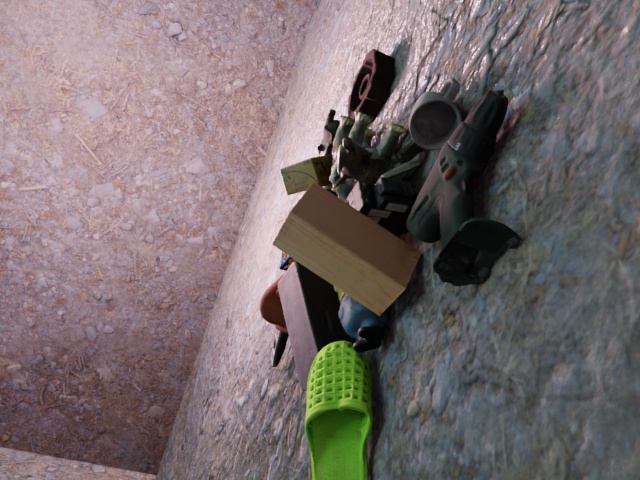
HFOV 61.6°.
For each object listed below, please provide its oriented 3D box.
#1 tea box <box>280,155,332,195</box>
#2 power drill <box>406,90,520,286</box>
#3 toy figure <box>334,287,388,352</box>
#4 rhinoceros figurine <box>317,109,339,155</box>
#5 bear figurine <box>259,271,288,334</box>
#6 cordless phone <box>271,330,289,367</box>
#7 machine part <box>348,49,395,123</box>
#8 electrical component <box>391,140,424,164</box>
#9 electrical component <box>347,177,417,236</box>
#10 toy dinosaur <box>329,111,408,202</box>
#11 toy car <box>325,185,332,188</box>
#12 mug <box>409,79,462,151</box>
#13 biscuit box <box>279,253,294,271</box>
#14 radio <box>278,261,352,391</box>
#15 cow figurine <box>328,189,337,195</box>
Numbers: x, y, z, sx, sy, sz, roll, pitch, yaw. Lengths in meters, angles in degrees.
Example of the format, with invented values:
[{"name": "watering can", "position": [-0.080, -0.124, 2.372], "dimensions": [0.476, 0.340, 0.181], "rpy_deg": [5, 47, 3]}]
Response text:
[{"name": "tea box", "position": [-0.006, -0.159, 1.286], "dimensions": [0.098, 0.169, 0.068], "rpy_deg": [-15, 95, 34]}, {"name": "power drill", "position": [0.190, -0.059, 0.701], "dimensions": [0.207, 0.086, 0.232], "rpy_deg": [-95, 26, -47]}, {"name": "toy figure", "position": [0.073, 0.107, 0.921], "dimensions": [0.082, 0.089, 0.180], "rpy_deg": [-46, 35, 25]}, {"name": "rhinoceros figurine", "position": [0.039, -0.274, 1.440], "dimensions": [0.190, 0.073, 0.112], "rpy_deg": [118, 169, -81]}, {"name": "bear figurine", "position": [-0.035, 0.163, 1.170], "dimensions": [0.132, 0.196, 0.120], "rpy_deg": [-33, -45, -40]}, {"name": "cordless phone", "position": [-0.092, 0.218, 1.367], "dimensions": [0.147, 0.089, 0.184], "rpy_deg": [-118, 44, -69]}, {"name": "machine part", "position": [0.124, -0.373, 1.324], "dimensions": [0.179, 0.056, 0.179], "rpy_deg": [-163, 90, -75]}, {"name": "electrical component", "position": [0.164, -0.160, 0.954], "dimensions": [0.063, 0.021, 0.094], "rpy_deg": [-41, 11, -14]}, {"name": "electrical component", "position": [0.103, -0.047, 0.911], "dimensions": [0.134, 0.115, 0.058], "rpy_deg": [124, 145, -46]}, {"name": "toy dinosaur", "position": [0.074, -0.164, 1.158], "dimensions": [0.405, 0.131, 0.192], "rpy_deg": [-144, 76, -82]}, {"name": "toy car", "position": [0.010, -0.129, 1.443], "dimensions": [0.202, 0.056, 0.073], "rpy_deg": [-88, 22, -44]}, {"name": "mug", "position": [0.189, -0.214, 0.878], "dimensions": [0.107, 0.081, 0.109], "rpy_deg": [-81, 11, -62]}, {"name": "biscuit box", "position": [-0.051, 0.029, 1.464], "dimensions": [0.202, 0.063, 0.059], "rpy_deg": [133, 150, -58]}, {"name": "radio", "position": [-0.009, 0.161, 1.003], "dimensions": [0.131, 0.073, 0.229], "rpy_deg": [131, 129, -59]}, {"name": "cow figurine", "position": [0.013, -0.079, 1.226], "dimensions": [0.195, 0.127, 0.085], "rpy_deg": [-141, 49, -75]}]
